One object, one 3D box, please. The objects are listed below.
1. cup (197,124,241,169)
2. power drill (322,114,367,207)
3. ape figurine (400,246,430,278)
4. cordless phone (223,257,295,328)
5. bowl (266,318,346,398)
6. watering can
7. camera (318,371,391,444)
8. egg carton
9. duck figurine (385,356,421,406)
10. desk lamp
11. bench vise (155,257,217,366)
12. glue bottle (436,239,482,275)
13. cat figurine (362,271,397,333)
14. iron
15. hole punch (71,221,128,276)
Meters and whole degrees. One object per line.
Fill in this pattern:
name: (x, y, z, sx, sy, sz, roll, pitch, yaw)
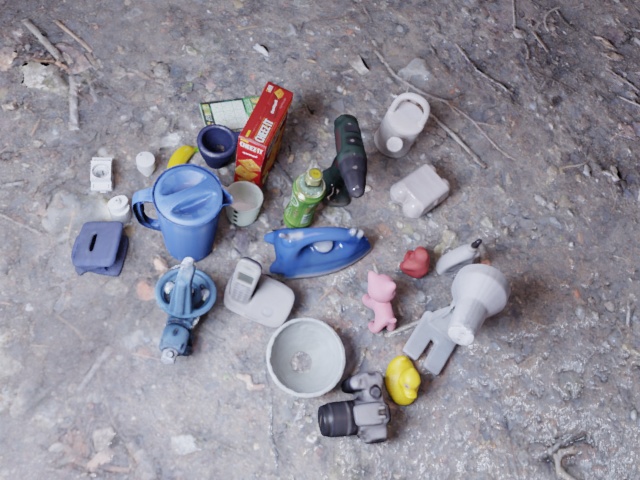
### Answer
cup: (-0.231, -0.215, 1.344, 0.118, 0.095, 0.091, -22, 74, -20)
power drill: (0.057, -0.162, 1.326, 0.076, 0.208, 0.229, 1, 67, -12)
ape figurine: (0.228, 0.046, 1.342, 0.078, 0.092, 0.076, -20, 73, -20)
cordless phone: (-0.120, 0.103, 1.185, 0.147, 0.185, 0.094, 22, 64, -3)
bowl: (-0.034, 0.252, 1.203, 0.167, 0.074, 0.167, 5, 66, -11)
watering can: (0.209, -0.289, 1.424, 0.101, 0.194, 0.173, 6, 66, -10)
camera: (0.067, 0.346, 1.172, 0.137, 0.100, 0.143, -2, 68, -14)
egg carton: (0.251, -0.121, 1.431, 0.150, 0.069, 0.107, -37, 79, -24)
duck figurine: (0.186, 0.297, 1.229, 0.077, 0.086, 0.104, 2, 67, -12)
desk lamp: (0.300, 0.172, 1.238, 0.118, 0.213, 0.203, 35, 64, 3)
bench vise: (-0.259, 0.132, 1.121, 0.122, 0.219, 0.207, -4, 68, -14)
glue bottle: (0.333, 0.035, 1.327, 0.078, 0.173, 0.037, -5, 69, -15)
cat figurine: (0.141, 0.133, 1.271, 0.067, 0.117, 0.127, -10, 70, -17)
iron: (0.012, 0.005, 1.282, 0.259, 0.141, 0.118, -7, 69, -16)
hole punch: (-0.462, 0.015, 1.194, 0.101, 0.091, 0.108, 9, 66, -9)
